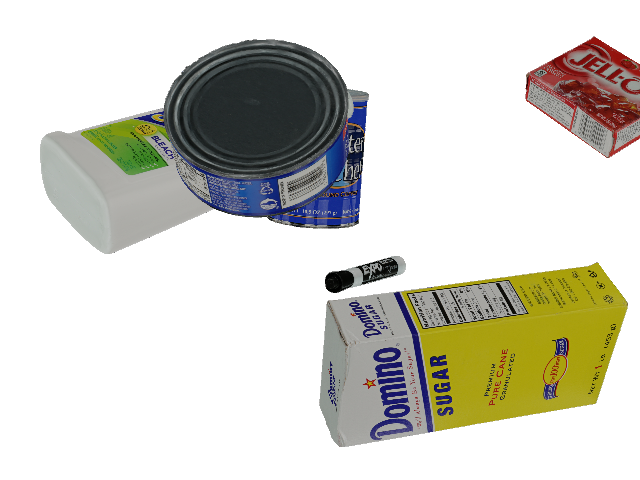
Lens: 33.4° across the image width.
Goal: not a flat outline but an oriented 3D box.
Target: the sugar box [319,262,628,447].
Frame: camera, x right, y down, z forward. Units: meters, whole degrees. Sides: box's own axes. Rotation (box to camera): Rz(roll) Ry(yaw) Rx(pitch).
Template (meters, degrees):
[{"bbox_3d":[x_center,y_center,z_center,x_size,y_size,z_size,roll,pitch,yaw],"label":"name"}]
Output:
[{"bbox_3d":[0.090,0.070,0.650,0.176,0.093,0.048,-9,41,-14],"label":"sugar box"}]

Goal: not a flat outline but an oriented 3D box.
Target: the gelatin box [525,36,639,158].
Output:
[{"bbox_3d":[0.209,-0.109,0.794,0.073,0.030,0.089,-29,52,-23],"label":"gelatin box"}]

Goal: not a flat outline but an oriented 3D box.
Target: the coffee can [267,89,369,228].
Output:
[{"bbox_3d":[-0.004,-0.091,1.146,0.103,0.140,0.103,4,12,-1],"label":"coffee can"}]

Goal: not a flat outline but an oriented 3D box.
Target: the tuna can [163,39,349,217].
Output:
[{"bbox_3d":[-0.029,-0.053,0.503,0.086,0.086,0.034,0,-36,4],"label":"tuna can"}]

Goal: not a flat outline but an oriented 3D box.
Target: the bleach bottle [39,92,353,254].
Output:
[{"bbox_3d":[-0.082,-0.075,0.832,0.250,0.068,0.103,-25,50,-32],"label":"bleach bottle"}]

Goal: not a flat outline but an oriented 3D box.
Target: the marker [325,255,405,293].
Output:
[{"bbox_3d":[0.041,0.030,0.967,0.020,0.020,0.120,0,7,33],"label":"marker"}]
